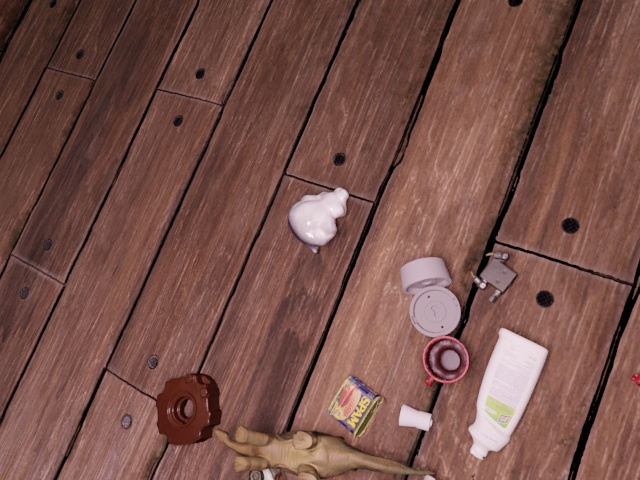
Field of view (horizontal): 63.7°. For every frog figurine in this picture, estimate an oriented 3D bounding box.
[{"bbox_3d":[0.004,-0.063,1.262,0.158,0.121,0.140,-44,44,18],"label":"frog figurine"}]

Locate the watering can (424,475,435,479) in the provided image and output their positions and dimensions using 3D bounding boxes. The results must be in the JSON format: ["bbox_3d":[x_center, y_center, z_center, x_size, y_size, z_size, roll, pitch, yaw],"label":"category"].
[{"bbox_3d":[0.305,0.615,0.934,0.350,0.103,0.225,28,87,26],"label":"watering can"}]
